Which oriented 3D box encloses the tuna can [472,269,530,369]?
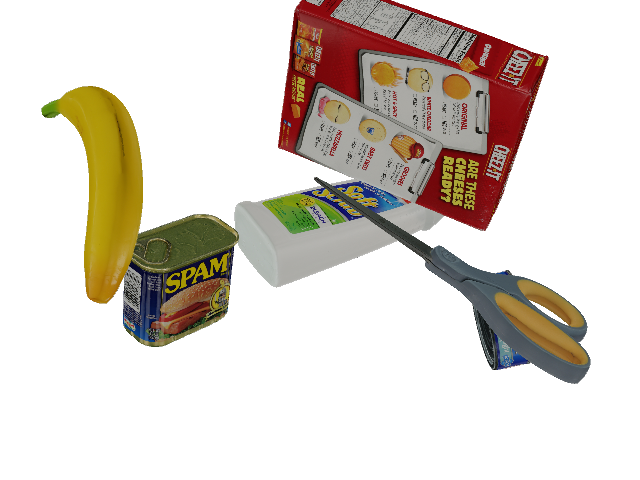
[{"bbox_3d":[0.160,0.071,0.951,0.034,0.086,0.086,-12,0,0],"label":"tuna can"}]

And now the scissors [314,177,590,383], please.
[{"bbox_3d":[0.092,0.016,0.675,0.202,0.016,0.096,41,27,21],"label":"scissors"}]

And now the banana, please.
[{"bbox_3d":[-0.152,-0.048,0.743,0.037,0.198,0.070,16,-52,-37],"label":"banana"}]

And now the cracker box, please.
[{"bbox_3d":[0.076,-0.122,0.953,0.214,0.164,0.072,22,48,11],"label":"cracker box"}]

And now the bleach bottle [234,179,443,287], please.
[{"bbox_3d":[0.040,-0.030,1.160,0.250,0.068,0.103,-19,43,-23],"label":"bleach bottle"}]

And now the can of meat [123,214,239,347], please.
[{"bbox_3d":[-0.123,0.035,0.928,0.101,0.084,0.058,-22,43,-40],"label":"can of meat"}]
